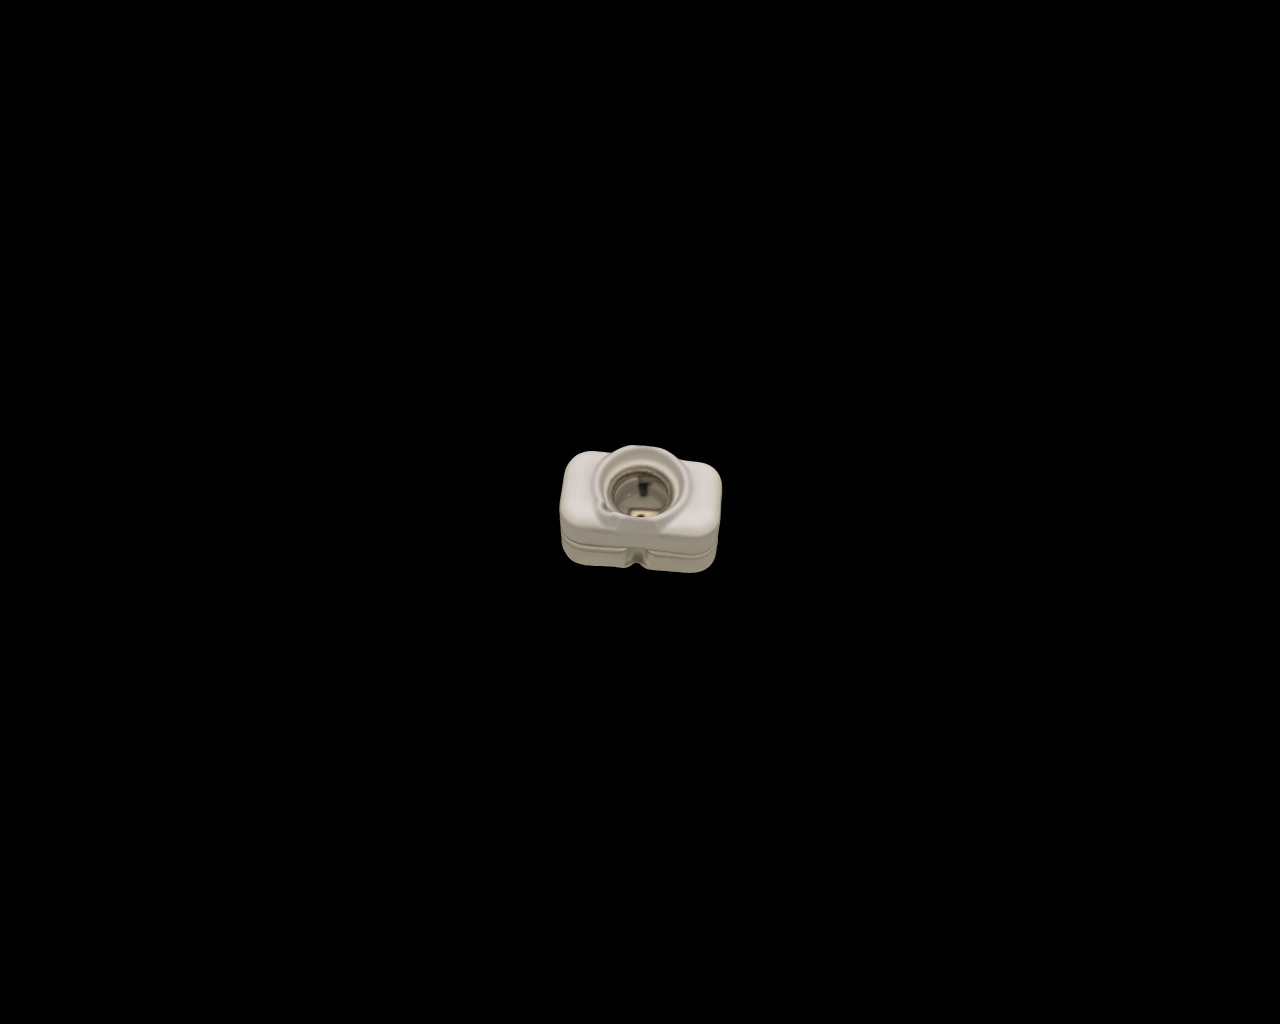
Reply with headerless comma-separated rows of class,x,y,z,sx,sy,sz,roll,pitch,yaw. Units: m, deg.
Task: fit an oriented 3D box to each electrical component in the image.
electrical component,0.001,-0.003,0.650,0.095,0.054,0.059,5,-31,3
